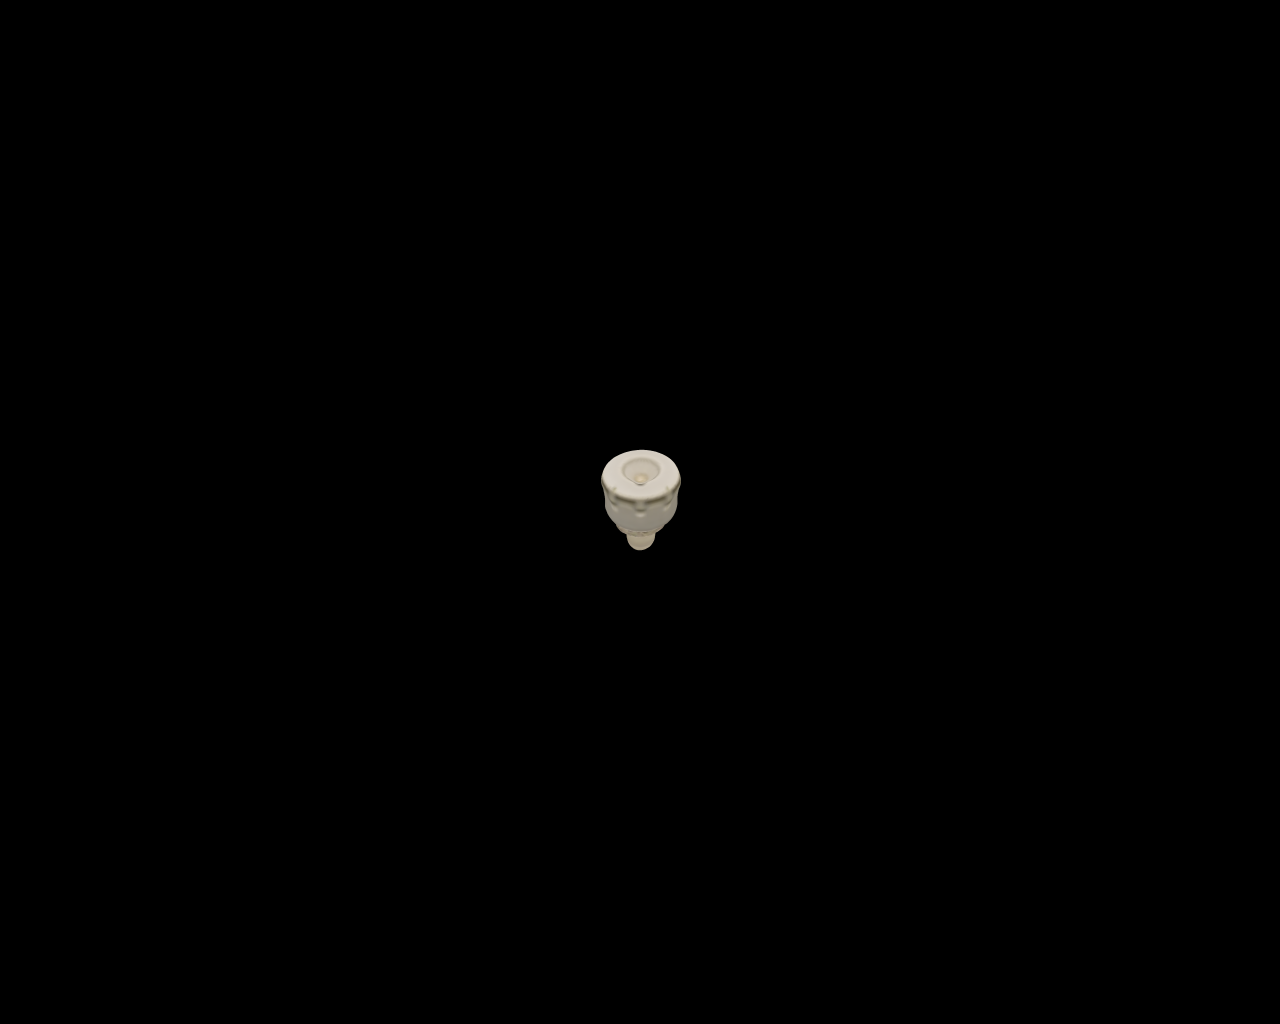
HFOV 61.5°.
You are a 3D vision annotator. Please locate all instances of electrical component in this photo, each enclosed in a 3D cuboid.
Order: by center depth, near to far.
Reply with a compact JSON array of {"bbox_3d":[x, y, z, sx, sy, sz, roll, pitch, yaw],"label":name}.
[{"bbox_3d":[0.001,-0.003,0.650,0.048,0.062,0.048,0,41,0],"label":"electrical component"}]
